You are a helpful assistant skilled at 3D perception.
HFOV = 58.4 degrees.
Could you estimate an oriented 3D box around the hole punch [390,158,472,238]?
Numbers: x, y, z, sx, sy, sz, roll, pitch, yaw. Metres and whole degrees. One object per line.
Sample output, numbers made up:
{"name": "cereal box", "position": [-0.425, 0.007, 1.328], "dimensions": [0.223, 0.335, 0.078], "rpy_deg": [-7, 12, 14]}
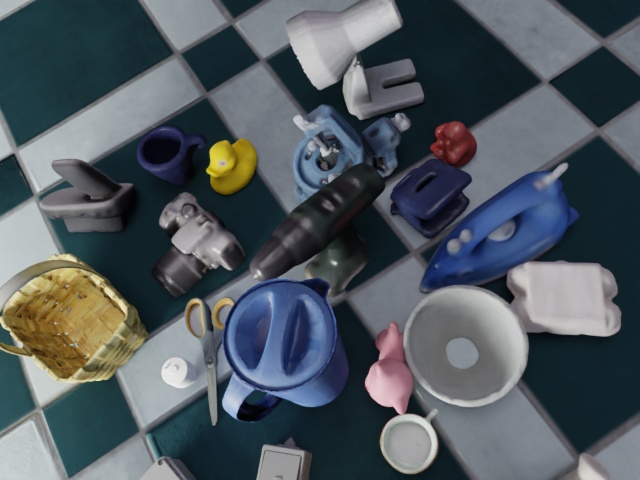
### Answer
{"name": "hole punch", "position": [0.170, -0.074, 0.898], "dimensions": [0.109, 0.091, 0.101], "rpy_deg": [-42, 66, -9]}

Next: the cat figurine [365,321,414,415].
{"name": "cat figurine", "position": [0.098, 0.175, 0.787], "dimensions": [0.067, 0.118, 0.128], "rpy_deg": [4, 67, 12]}

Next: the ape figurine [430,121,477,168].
{"name": "ape figurine", "position": [0.217, -0.161, 0.927], "dimensions": [0.076, 0.092, 0.078], "rpy_deg": [4, 67, 12]}

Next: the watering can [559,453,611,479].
{"name": "watering can", "position": [0.259, 0.320, 0.653], "dimensions": [0.100, 0.194, 0.173], "rpy_deg": [18, 71, 17]}

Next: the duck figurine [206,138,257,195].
{"name": "duck figurine", "position": [-0.157, -0.139, 0.986], "dimensions": [0.077, 0.086, 0.105], "rpy_deg": [28, 74, 20]}

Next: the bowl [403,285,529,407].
{"name": "bowl", "position": [0.201, 0.152, 0.803], "dimensions": [0.167, 0.075, 0.167], "rpy_deg": [-4, 66, 8]}

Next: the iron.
{"name": "iron", "position": [0.252, -0.016, 0.831], "dimensions": [0.258, 0.142, 0.118], "rpy_deg": [-33, 65, -5]}

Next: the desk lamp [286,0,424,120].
{"name": "desk lamp", "position": [0.062, -0.305, 0.950], "dimensions": [0.203, 0.214, 0.118], "rpy_deg": [-15, 65, 3]}

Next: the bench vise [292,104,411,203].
{"name": "bench vise", "position": [0.035, -0.159, 0.887], "dimensions": [0.207, 0.220, 0.121], "rpy_deg": [-45, 67, -10]}

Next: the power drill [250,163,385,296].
{"name": "power drill", "position": [0.008, 0.003, 0.827], "dimensions": [0.075, 0.209, 0.230], "rpy_deg": [37, 77, 22]}

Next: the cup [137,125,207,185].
{"name": "cup", "position": [-0.244, -0.143, 0.997], "dimensions": [0.117, 0.095, 0.091], "rpy_deg": [-17, 65, 2]}

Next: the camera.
{"name": "camera", "position": [-0.216, 0.011, 0.922], "dimensions": [0.143, 0.101, 0.137], "rpy_deg": [40, 78, 23]}

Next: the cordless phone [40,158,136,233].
{"name": "cordless phone", "position": [-0.408, -0.088, 0.952], "dimensions": [0.147, 0.185, 0.094], "rpy_deg": [-6, 66, 8]}

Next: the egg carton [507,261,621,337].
{"name": "egg carton", "position": [0.342, 0.083, 0.812], "dimensions": [0.150, 0.069, 0.107], "rpy_deg": [0, 67, 10]}
